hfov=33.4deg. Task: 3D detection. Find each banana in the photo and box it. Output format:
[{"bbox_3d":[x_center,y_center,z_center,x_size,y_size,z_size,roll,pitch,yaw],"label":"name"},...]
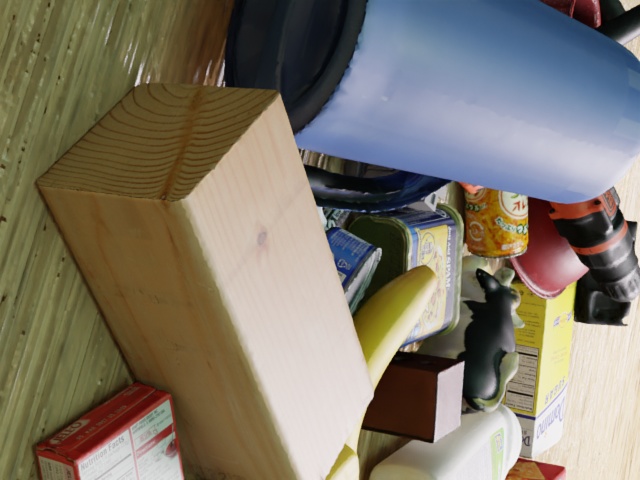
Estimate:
[{"bbox_3d":[0.026,0.108,0.723,0.069,0.037,0.198,4,105,-33],"label":"banana"}]

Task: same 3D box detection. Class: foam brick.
[{"bbox_3d":[0.058,0.110,0.770,0.052,0.078,0.051,-10,103,-61],"label":"foam brick"}]

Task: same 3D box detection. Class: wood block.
[{"bbox_3d":[-0.049,0.031,0.556,0.090,0.090,0.206,-54,139,-39],"label":"wood block"}]

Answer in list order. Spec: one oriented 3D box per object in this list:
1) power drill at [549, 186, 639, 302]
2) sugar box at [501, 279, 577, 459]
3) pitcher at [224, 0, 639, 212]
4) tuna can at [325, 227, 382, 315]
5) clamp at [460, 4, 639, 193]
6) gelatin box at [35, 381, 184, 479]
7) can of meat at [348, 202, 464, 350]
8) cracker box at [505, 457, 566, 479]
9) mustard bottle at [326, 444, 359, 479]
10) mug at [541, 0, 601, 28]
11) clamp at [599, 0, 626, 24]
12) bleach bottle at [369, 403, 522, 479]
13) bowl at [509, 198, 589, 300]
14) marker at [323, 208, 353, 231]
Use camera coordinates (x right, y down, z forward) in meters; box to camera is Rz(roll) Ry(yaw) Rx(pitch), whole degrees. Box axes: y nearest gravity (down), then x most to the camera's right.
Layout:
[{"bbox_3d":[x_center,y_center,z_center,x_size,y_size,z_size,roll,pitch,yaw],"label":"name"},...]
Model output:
[{"bbox_3d":[0.261,-0.061,0.969,0.184,0.057,0.187,58,40,-28],"label":"power drill"},{"bbox_3d":[0.222,0.125,1.087,0.093,0.048,0.176,-9,102,-58],"label":"sugar box"},{"bbox_3d":[0.070,-0.087,0.622,0.242,0.149,0.145,13,79,-34],"label":"pitcher"},{"bbox_3d":[0.004,0.035,0.668,0.086,0.034,0.086,-58,170,-18],"label":"tuna can"},{"bbox_3d":[0.173,-0.133,0.862,0.036,0.165,0.210,29,80,-65],"label":"clamp"},{"bbox_3d":[-0.103,0.128,0.541,0.073,0.030,0.089,-33,124,-52],"label":"gelatin box"},{"bbox_3d":[0.060,0.026,0.776,0.083,0.058,0.102,-12,106,-57],"label":"can of meat"},{"bbox_3d":[0.164,0.315,1.001,0.213,0.072,0.164,-13,106,-58],"label":"cracker box"},{"bbox_3d":[-0.050,0.186,0.603,0.191,0.058,0.096,-33,155,-52],"label":"mustard bottle"},{"bbox_3d":[0.192,-0.170,0.937,0.093,0.082,0.117,6,90,-60],"label":"mug"},{"bbox_3d":[0.220,-0.265,0.982,0.039,0.120,0.171,-31,110,-18],"label":"clamp"},{"bbox_3d":[0.119,0.202,0.910,0.250,0.068,0.102,-13,108,-61],"label":"bleach bottle"},{"bbox_3d":[0.228,-0.027,1.012,0.161,0.055,0.162,19,66,-49],"label":"bowl"},{"bbox_3d":[-0.005,0.001,0.695,0.121,0.020,0.020,-53,138,-41],"label":"marker"}]
